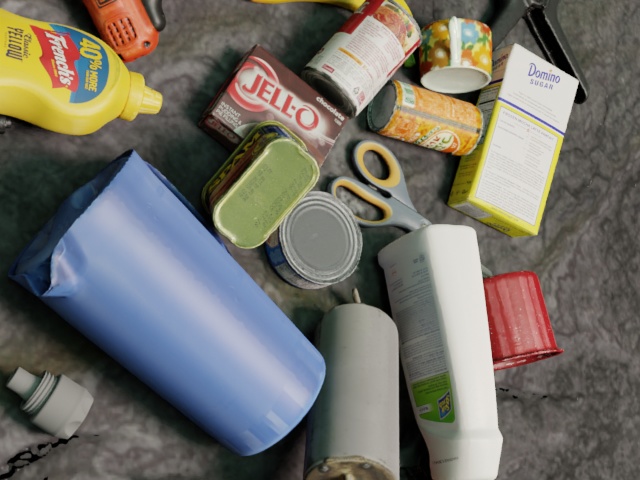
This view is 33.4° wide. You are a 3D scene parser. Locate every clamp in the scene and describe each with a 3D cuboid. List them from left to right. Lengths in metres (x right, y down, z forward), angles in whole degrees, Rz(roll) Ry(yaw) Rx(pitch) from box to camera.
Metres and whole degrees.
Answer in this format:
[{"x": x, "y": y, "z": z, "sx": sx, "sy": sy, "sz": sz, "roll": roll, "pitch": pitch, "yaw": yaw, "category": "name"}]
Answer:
[{"x": 0.085, "y": 0.202, "z": 0.964, "sx": 0.171, "sy": 0.039, "sz": 0.120, "roll": -43, "pitch": 105, "yaw": -37, "category": "clamp"}, {"x": 0.220, "y": -0.257, "z": 1.164, "sx": 0.164, "sy": 0.036, "sz": 0.210, "roll": 2, "pitch": 79, "yaw": -30, "category": "clamp"}]

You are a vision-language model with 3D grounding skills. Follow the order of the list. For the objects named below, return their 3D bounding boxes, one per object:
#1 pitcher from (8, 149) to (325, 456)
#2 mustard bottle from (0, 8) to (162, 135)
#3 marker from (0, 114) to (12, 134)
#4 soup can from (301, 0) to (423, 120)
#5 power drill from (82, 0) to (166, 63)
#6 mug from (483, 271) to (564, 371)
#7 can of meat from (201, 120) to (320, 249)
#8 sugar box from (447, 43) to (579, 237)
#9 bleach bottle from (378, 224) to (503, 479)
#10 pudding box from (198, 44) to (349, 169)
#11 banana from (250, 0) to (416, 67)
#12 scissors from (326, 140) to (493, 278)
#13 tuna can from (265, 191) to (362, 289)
[{"x": -0.109, "y": 0.050, "z": 0.845, "sx": 0.242, "sy": 0.145, "sz": 0.149, "roll": 45, "pitch": 75, "yaw": -17, "category": "pitcher"}, {"x": -0.218, "y": -0.133, "z": 0.858, "sx": 0.191, "sy": 0.058, "sz": 0.096, "roll": 13, "pitch": 51, "yaw": -29, "category": "mustard bottle"}, {"x": -0.299, "y": -0.090, "z": 0.824, "sx": 0.120, "sy": 0.020, "sz": 0.020, "roll": -4, "pitch": 79, "yaw": -32, "category": "marker"}, {"x": 0.039, "y": -0.171, "z": 1.003, "sx": 0.068, "sy": 0.069, "sz": 0.102, "roll": 44, "pitch": 76, "yaw": -14, "category": "soup can"}, {"x": -0.130, "y": -0.264, "z": 0.888, "sx": 0.188, "sy": 0.057, "sz": 0.184, "roll": -22, "pitch": 103, "yaw": 10, "category": "power drill"}, {"x": 0.184, "y": 0.079, "z": 1.031, "sx": 0.117, "sy": 0.093, "sz": 0.081, "roll": 8, "pitch": 66, "yaw": -56, "category": "mug"}, {"x": -0.050, "y": -0.046, "z": 0.897, "sx": 0.057, "sy": 0.084, "sz": 0.102, "roll": 40, "pitch": 94, "yaw": -17, "category": "can of meat"}, {"x": 0.198, "y": -0.101, "z": 1.092, "sx": 0.093, "sy": 0.048, "sz": 0.176, "roll": 25, "pitch": 73, "yaw": -25, "category": "sugar box"}, {"x": 0.111, "y": 0.118, "z": 0.951, "sx": 0.068, "sy": 0.103, "sz": 0.251, "roll": 3, "pitch": 71, "yaw": -27, "category": "bleach bottle"}, {"x": -0.041, "y": -0.108, "z": 0.969, "sx": 0.113, "sy": 0.039, "sz": 0.090, "roll": 38, "pitch": 61, "yaw": -17, "category": "pudding box"}, {"x": 0.021, "y": -0.234, "z": 1.040, "sx": 0.197, "sy": 0.037, "sz": 0.069, "roll": 17, "pitch": 69, "yaw": -26, "category": "banana"}, {"x": 0.096, "y": -0.032, "z": 1.044, "sx": 0.201, "sy": 0.016, "sz": 0.096, "roll": 19, "pitch": 69, "yaw": -25, "category": "scissors"}, {"x": -0.006, "y": 0.001, "z": 0.965, "sx": 0.086, "sy": 0.034, "sz": 0.086, "roll": 8, "pitch": 73, "yaw": -29, "category": "tuna can"}]
